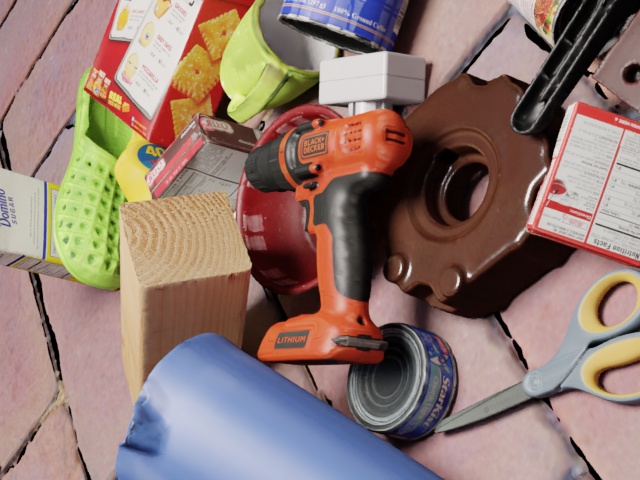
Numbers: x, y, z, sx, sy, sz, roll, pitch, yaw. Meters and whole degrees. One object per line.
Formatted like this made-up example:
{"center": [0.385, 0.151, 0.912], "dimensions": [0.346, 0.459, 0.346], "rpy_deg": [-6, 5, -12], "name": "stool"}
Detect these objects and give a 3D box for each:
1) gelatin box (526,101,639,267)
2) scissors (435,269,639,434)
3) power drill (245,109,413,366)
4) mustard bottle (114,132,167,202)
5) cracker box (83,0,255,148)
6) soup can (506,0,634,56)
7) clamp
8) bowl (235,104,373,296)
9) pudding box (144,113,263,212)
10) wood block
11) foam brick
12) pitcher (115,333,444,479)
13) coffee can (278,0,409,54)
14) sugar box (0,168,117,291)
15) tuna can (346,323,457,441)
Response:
{"center": [0.182, -0.035, 0.684], "dimensions": [0.030, 0.073, 0.089], "rpy_deg": [-40, -32, -86], "name": "gelatin box"}
{"center": [0.154, 0.077, 0.719], "dimensions": [0.202, 0.016, 0.096], "rpy_deg": [-16, 64, 46], "name": "scissors"}
{"center": [-0.005, 0.001, 0.814], "dimensions": [0.185, 0.057, 0.187], "rpy_deg": [-9, 76, 55], "name": "power drill"}
{"center": [-0.154, -0.049, 1.063], "dimensions": [0.058, 0.096, 0.192], "rpy_deg": [-53, 43, 20], "name": "mustard bottle"}
{"center": [-0.143, -0.214, 1.075], "dimensions": [0.164, 0.072, 0.214], "rpy_deg": [37, 107, 47], "name": "cracker box"}
{"center": [0.167, -0.181, 0.755], "dimensions": [0.069, 0.068, 0.102], "rpy_deg": [-54, 42, 21], "name": "soup can"}
{"center": [0.185, -0.179, 0.666], "dimensions": [0.210, 0.164, 0.036], "rpy_deg": [-36, 44, -4], "name": "clamp"}
{"center": [-0.002, -0.030, 0.903], "dimensions": [0.162, 0.055, 0.162], "rpy_deg": [-13, 72, 45], "name": "bowl"}
{"center": [-0.090, -0.064, 0.979], "dimensions": [0.090, 0.113, 0.039], "rpy_deg": [-43, 51, 31], "name": "pudding box"}
{"center": [-0.119, 0.064, 0.910], "dimensions": [0.206, 0.090, 0.090], "rpy_deg": [101, 154, -48], "name": "wood block"}
{"center": [0.225, -0.116, 0.677], "dimensions": [0.078, 0.051, 0.053], "rpy_deg": [-57, 42, 19], "name": "foam brick"}
{"center": [-0.010, 0.174, 0.757], "dimensions": [0.243, 0.149, 0.145], "rpy_deg": [26, 141, 27], "name": "pitcher"}
{"center": [0.035, -0.236, 0.903], "dimensions": [0.103, 0.102, 0.140], "rpy_deg": [24, 95, 51], "name": "coffee can"}
{"center": [-0.281, -0.009, 1.134], "dimensions": [0.048, 0.175, 0.093], "rpy_deg": [-27, 57, 41], "name": "sugar box"}
{"center": [0.060, 0.106, 0.803], "dimensions": [0.086, 0.033, 0.086], "rpy_deg": [-25, 56, 42], "name": "tuna can"}
